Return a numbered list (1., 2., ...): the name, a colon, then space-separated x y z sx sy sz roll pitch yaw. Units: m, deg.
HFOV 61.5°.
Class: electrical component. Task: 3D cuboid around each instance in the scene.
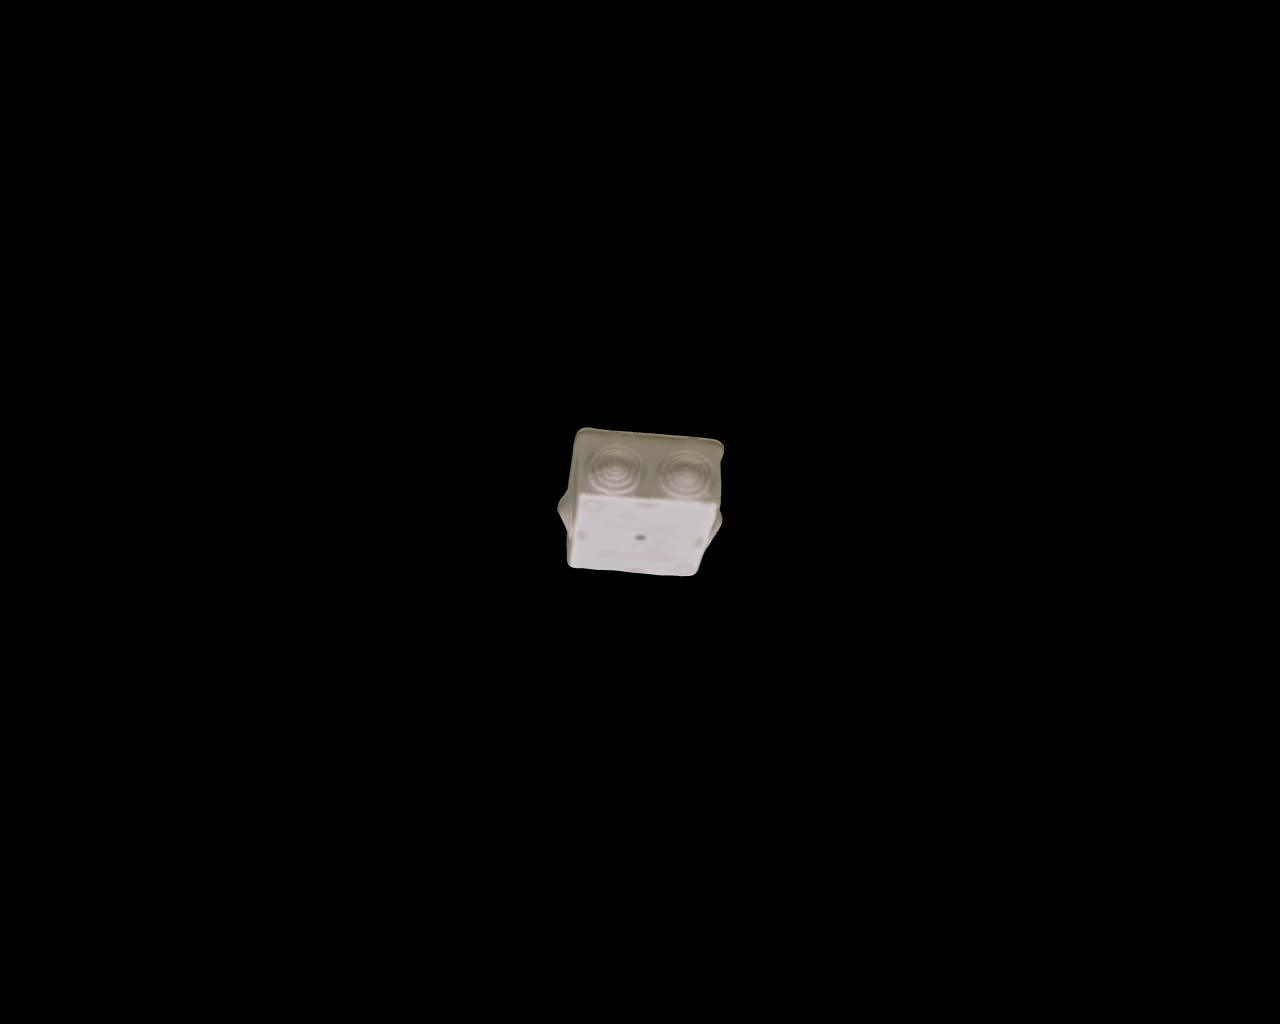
1. electrical component: 0.001 -0.003 0.650 0.100 0.048 0.099 5 -35 -7
